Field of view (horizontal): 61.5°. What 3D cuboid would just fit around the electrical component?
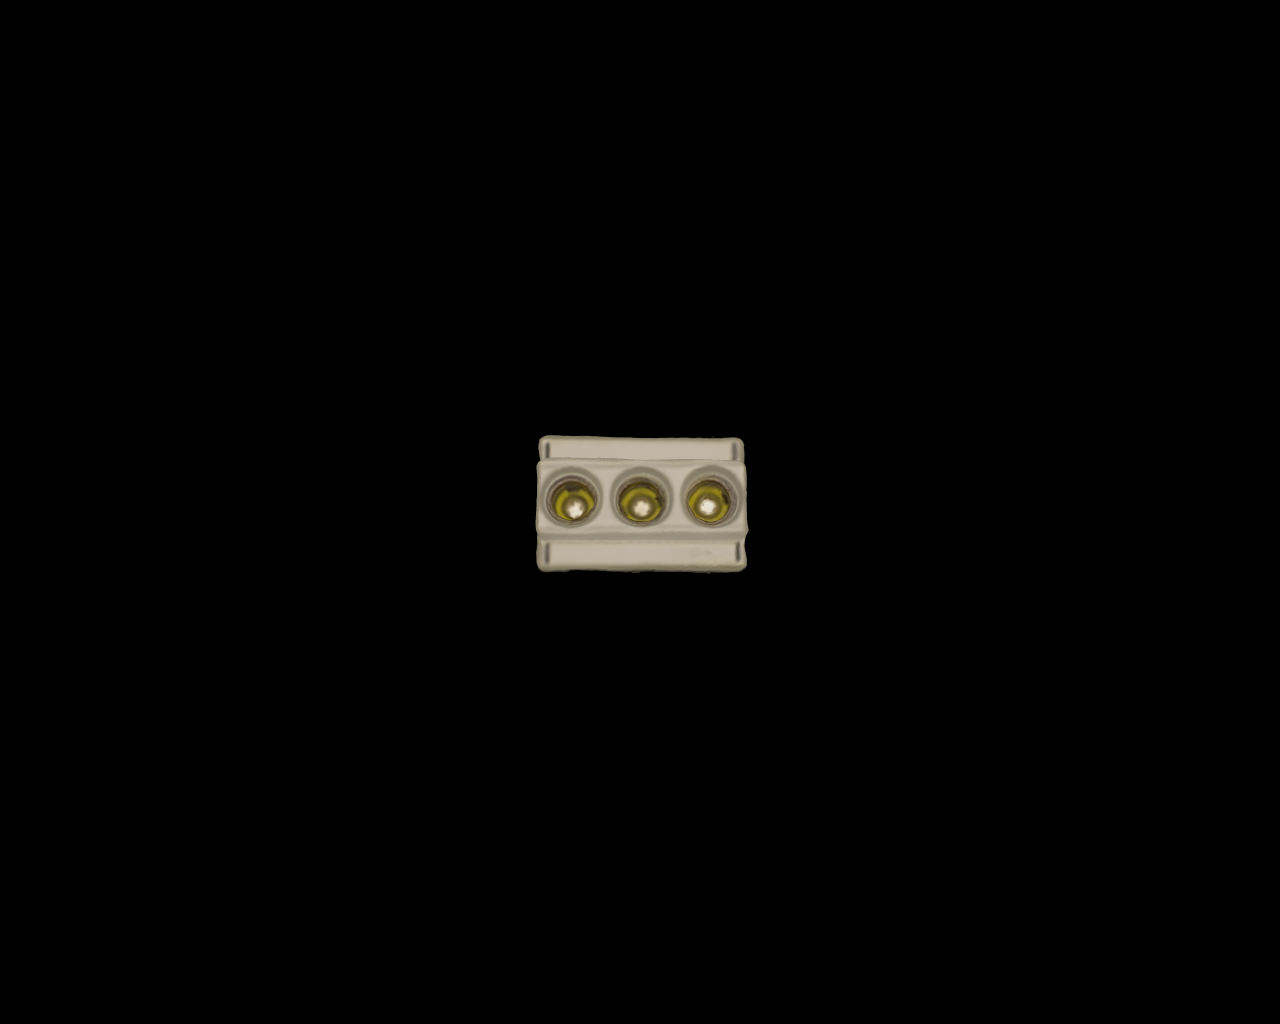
[{"bbox_3d":[0.001,-0.003,0.650,0.121,0.079,0.063,0,-13,0],"label":"electrical component"}]
